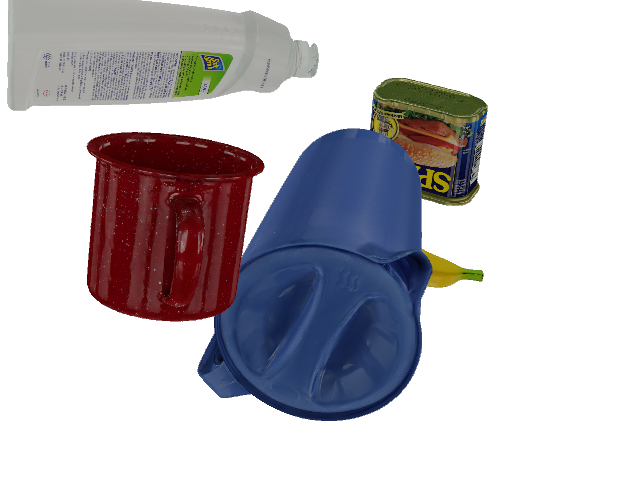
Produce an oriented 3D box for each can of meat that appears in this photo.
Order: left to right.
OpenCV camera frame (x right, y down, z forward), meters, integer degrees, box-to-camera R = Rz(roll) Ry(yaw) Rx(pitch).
[{"bbox_3d":[0.091,-0.087,0.927,0.102,0.084,0.057,17,34,21],"label":"can of meat"}]

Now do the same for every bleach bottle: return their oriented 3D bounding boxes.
[{"bbox_3d":[-0.128,-0.150,0.880,0.250,0.068,0.103,1,-29,-16],"label":"bleach bottle"}]

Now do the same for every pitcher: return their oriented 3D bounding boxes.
[{"bbox_3d":[0.005,0.014,0.777,0.149,0.145,0.242,9,27,5],"label":"pitcher"}]

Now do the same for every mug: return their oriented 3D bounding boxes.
[{"bbox_3d":[-0.077,-0.004,0.560,0.093,0.081,0.117,3,17,-20],"label":"mug"}]

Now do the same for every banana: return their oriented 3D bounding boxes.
[{"bbox_3d":[0.094,0.009,1.183,0.069,0.037,0.198,2,23,-33],"label":"banana"}]
